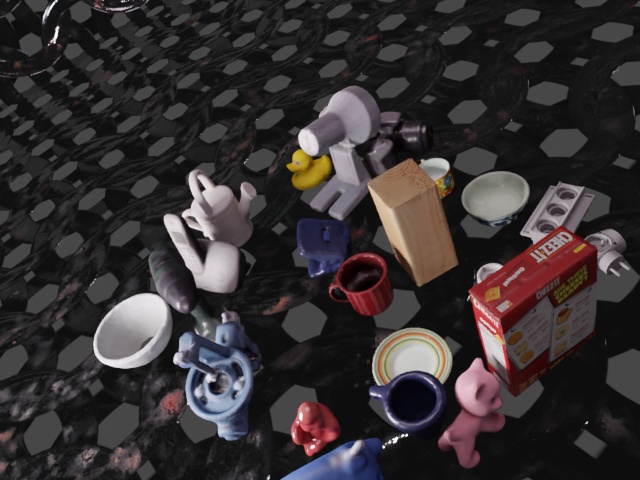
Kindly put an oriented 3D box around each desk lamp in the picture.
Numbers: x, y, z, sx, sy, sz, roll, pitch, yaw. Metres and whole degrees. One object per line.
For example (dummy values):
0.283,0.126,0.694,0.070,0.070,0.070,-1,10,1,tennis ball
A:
0.045,-0.189,1.217,0.117,0.214,0.203,21,61,39,desk lamp

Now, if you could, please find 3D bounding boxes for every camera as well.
0.174,-0.226,1.272,0.136,0.101,0.143,1,50,27,camera

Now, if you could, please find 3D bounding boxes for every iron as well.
-0.023,0.357,0.784,0.258,0.142,0.118,-28,43,-1,iron

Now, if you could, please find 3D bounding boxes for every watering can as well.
-0.223,-0.077,1.253,0.173,0.195,0.100,-31,43,-4,watering can

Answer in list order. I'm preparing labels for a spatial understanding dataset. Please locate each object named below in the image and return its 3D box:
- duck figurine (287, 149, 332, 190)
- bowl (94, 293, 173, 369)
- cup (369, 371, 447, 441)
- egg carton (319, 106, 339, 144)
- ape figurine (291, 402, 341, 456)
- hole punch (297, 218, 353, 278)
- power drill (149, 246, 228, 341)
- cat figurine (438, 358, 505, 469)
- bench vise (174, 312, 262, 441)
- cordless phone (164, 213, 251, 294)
-0.028,-0.175,1.332,0.104,0.086,0.077,-27,43,0,duck figurine
-0.361,0.194,1.150,0.167,0.075,0.167,-13,45,14,bowl
0.134,0.251,0.843,0.117,0.095,0.092,5,52,29,cup
0.068,-0.292,1.408,0.150,0.070,0.107,-15,45,12,egg carton
-0.010,0.282,0.886,0.077,0.092,0.076,-2,49,24,ape figurine
0.010,0.004,1.140,0.101,0.091,0.108,-16,44,12,hole punch
-0.240,0.111,1.073,0.076,0.209,0.228,-37,44,-10,power drill
0.212,0.237,0.803,0.067,0.118,0.128,24,63,40,cat figurine
-0.181,0.200,0.952,0.121,0.220,0.207,-26,43,1,bench vise
-0.237,0.022,1.172,0.147,0.185,0.094,5,52,29,cordless phone
